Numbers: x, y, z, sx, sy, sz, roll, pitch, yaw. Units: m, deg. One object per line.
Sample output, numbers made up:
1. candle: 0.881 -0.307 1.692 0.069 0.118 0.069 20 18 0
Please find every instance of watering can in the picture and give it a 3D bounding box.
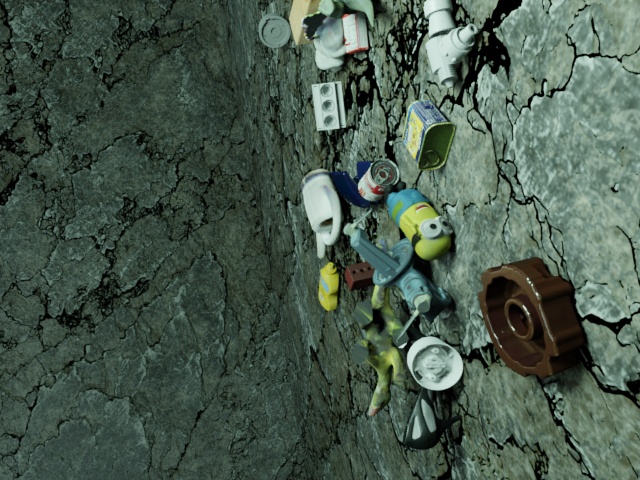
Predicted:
1. watering can: 0.005 -0.081 1.610 0.341 0.104 0.228 114 143 -66

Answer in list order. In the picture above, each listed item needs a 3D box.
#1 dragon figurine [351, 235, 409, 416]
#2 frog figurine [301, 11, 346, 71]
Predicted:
1. dragon figurine: 0.149 0.208 1.220 0.240 0.122 0.414 52 -137 -76
2. frog figurine: 0.031 -0.490 1.286 0.157 0.122 0.140 43 -174 -45
